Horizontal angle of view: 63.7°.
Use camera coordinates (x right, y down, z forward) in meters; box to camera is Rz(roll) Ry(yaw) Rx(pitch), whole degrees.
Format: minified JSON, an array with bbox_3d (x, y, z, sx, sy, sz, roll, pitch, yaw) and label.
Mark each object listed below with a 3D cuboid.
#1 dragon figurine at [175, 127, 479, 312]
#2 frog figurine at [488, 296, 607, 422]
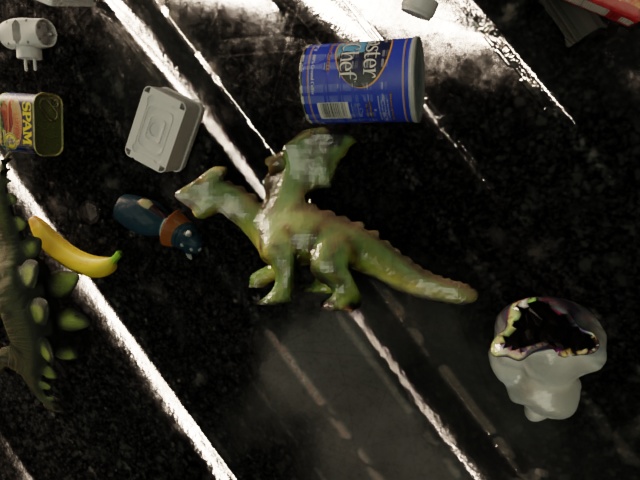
[{"bbox_3d":[0.002,-0.035,0.703,0.410,0.122,0.243,0,91,9],"label":"dragon figurine"},{"bbox_3d":[0.287,0.151,0.648,0.137,0.126,0.156,-21,129,12],"label":"frog figurine"}]
